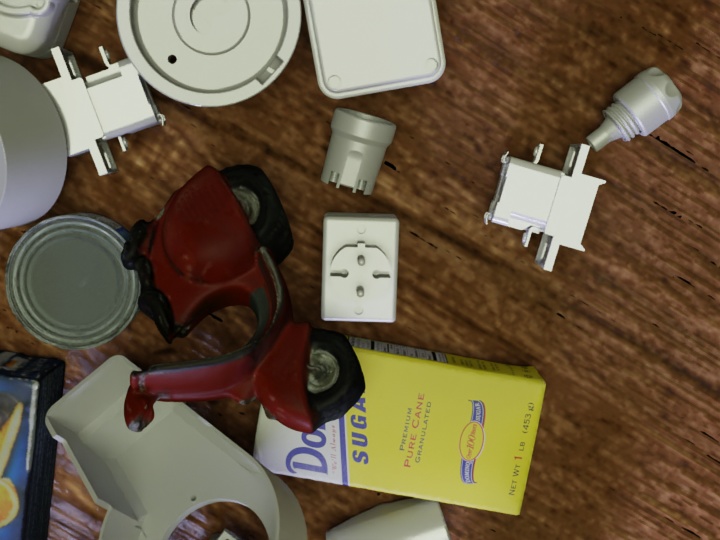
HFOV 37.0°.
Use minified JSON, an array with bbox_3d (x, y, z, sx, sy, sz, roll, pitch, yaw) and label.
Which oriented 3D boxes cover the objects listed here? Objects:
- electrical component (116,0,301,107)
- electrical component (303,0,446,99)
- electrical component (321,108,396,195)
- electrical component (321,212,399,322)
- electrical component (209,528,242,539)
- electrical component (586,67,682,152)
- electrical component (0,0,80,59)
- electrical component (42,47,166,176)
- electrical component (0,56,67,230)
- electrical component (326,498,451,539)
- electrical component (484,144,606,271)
[{"bbox_3d":[-0.088,-0.153,0.655,0.108,0.060,0.108,0,97,-1],"label":"electrical component"},{"bbox_3d":[0.005,-0.165,0.657,0.078,0.057,0.113,-10,97,0],"label":"electrical component"},{"bbox_3d":[-0.002,-0.075,0.678,0.040,0.040,0.046,16,103,-3],"label":"electrical component"},{"bbox_3d":[0.000,0.000,0.668,0.047,0.076,0.065,2,97,-1],"label":"electrical component"},{"bbox_3d":[-0.062,0.230,0.704,0.121,0.063,0.078,37,95,-5],"label":"electrical component"},{"bbox_3d":[0.171,-0.098,0.680,0.061,0.035,0.035,-38,96,6],"label":"electrical component"},{"bbox_3d":[-0.200,-0.180,0.651,0.054,0.059,0.095,22,96,-4],"label":"electrical component"},{"bbox_3d":[-0.159,-0.102,0.670,0.064,0.042,0.081,-19,98,0],"label":"electrical component"},{"bbox_3d":[-0.238,-0.072,0.642,0.108,0.060,0.108,8,109,23],"label":"electrical component"},{"bbox_3d":[0.026,0.198,0.711,0.077,0.044,0.079,-19,97,1],"label":"electrical component"},{"bbox_3d":[0.115,-0.044,0.683,0.064,0.042,0.081,16,96,0],"label":"electrical component"}]
